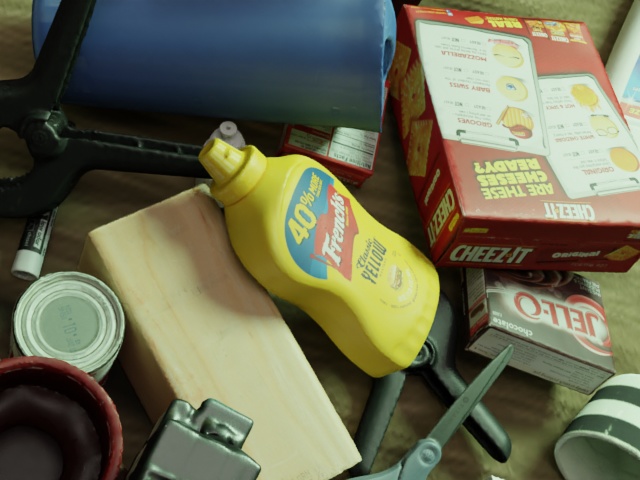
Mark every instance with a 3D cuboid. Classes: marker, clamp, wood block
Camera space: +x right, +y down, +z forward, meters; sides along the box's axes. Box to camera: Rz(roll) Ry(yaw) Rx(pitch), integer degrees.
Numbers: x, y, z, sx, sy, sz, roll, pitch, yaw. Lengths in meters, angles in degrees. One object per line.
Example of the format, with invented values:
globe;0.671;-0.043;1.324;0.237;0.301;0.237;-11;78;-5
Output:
marker;-0.191;-0.030;0.748;0.020;0.020;0.121;15;66;-12
clamp;-0.179;-0.083;0.697;0.210;0.036;0.164;-20;109;11
wood block;-0.071;0.081;0.704;0.090;0.091;0.206;-26;79;-25
clamp;0.077;0.091;0.776;0.120;0.039;0.171;5;73;-16

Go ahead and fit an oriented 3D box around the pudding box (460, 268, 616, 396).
pudding box;0.161;0.056;0.795;0.113;0.039;0.090;19;42;-15

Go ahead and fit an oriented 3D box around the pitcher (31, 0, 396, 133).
pitcher;-0.069;-0.152;0.735;0.243;0.145;0.149;2;102;3

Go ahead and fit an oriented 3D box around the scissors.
scissors;0.077;0.167;0.731;0.201;0.016;0.096;-34;96;-10

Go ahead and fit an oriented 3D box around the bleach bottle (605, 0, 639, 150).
bleach bottle;0.289;-0.123;0.913;0.102;0.068;0.250;29;66;-4

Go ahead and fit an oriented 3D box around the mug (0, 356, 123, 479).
mug;-0.163;0.107;0.575;0.093;0.082;0.117;-28;80;-25

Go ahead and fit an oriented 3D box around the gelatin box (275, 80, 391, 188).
gelatin box;0.010;-0.093;0.830;0.073;0.030;0.089;17;67;-12

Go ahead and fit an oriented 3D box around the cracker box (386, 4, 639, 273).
cracker box;0.148;-0.079;0.818;0.164;0.072;0.214;2;54;-16

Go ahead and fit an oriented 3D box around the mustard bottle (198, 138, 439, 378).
mustard bottle;-0.004;0.001;0.700;0.191;0.058;0.096;41;49;-23

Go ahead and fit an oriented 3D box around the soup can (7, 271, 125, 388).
soup can;-0.162;0.066;0.674;0.068;0.102;0.068;6;68;-15

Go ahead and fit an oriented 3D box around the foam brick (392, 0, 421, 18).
foam brick;0.060;-0.222;0.868;0.051;0.078;0.053;12;67;-12
